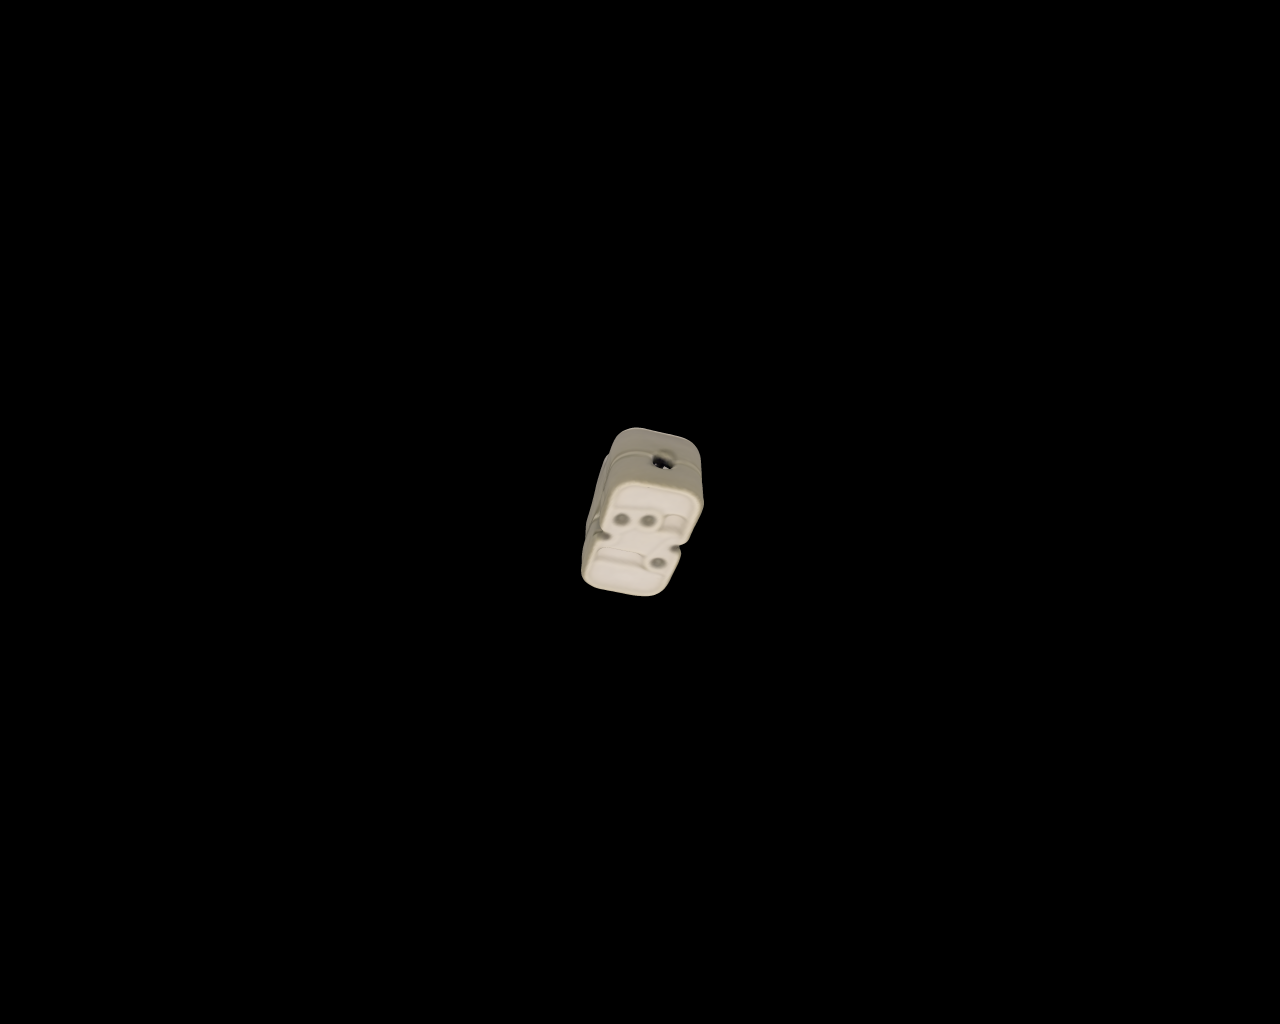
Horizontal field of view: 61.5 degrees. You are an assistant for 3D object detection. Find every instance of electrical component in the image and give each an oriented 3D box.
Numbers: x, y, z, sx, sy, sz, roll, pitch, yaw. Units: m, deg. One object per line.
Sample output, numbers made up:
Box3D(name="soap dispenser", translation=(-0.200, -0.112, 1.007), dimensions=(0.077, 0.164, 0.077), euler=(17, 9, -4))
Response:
Box3D(name="electrical component", translation=(0.001, -0.003, 0.650), dimensions=(0.054, 0.059, 0.095), euler=(11, -47, -11))
